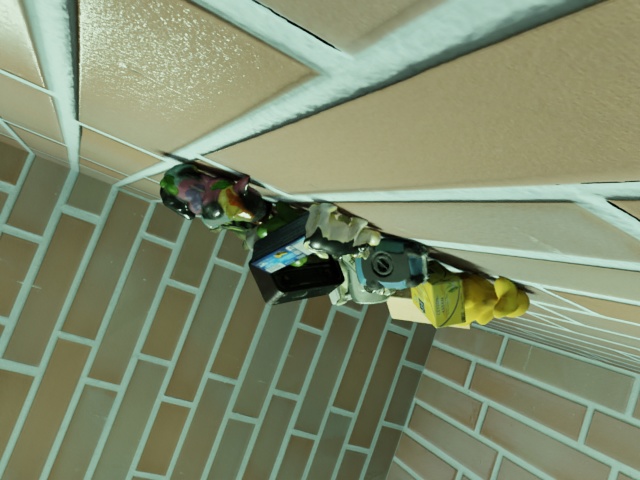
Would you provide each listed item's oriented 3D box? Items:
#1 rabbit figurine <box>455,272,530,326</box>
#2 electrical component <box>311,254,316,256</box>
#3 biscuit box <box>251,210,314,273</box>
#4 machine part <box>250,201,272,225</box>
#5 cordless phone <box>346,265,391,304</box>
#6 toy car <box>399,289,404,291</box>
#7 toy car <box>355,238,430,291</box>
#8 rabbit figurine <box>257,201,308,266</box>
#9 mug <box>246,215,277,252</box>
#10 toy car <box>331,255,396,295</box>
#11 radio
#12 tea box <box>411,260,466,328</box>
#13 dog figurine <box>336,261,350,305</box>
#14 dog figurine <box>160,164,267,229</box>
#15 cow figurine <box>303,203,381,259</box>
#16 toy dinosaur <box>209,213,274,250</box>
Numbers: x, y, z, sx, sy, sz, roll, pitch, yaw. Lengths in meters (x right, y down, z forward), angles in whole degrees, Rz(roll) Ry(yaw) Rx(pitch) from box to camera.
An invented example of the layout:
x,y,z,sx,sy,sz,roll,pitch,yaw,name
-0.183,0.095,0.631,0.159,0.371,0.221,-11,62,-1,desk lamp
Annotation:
x,y,z,sx,sy,sz,roll,pitch,yaw,name
0.372,0.124,1.164,0.173,0.122,0.162,6,165,0,rabbit figurine
-0.002,-0.003,1.309,0.045,0.078,0.102,3,173,-37,electrical component
-0.058,0.004,1.117,0.203,0.063,0.059,-26,136,37,biscuit box
-0.203,-0.090,1.281,0.179,0.056,0.179,21,175,2,machine part
0.149,0.080,1.270,0.089,0.146,0.184,-8,-177,-35,cordless phone
0.171,0.079,1.400,0.202,0.089,0.053,13,137,42,toy car
0.159,0.043,1.114,0.162,0.109,0.103,-3,-172,32,toy car
-0.049,-0.027,1.221,0.170,0.121,0.159,-10,148,42,rabbit figurine
-0.128,-0.013,1.343,0.081,0.107,0.109,50,-156,-2,mug
0.098,0.052,1.222,0.073,0.056,0.202,-11,-134,-46,toy car
-0.054,0.080,1.352,0.229,0.131,0.073,-6,153,-39,radio
0.245,0.110,1.139,0.068,0.098,0.170,-9,-170,-5,tea box
0.092,0.068,1.510,0.172,0.190,0.121,-6,159,-32,dog figurine
-0.212,-0.090,1.075,0.191,0.108,0.219,26,169,-26,dog figurine
0.046,-0.001,1.022,0.167,0.098,0.068,23,168,-33,cow figurine
-0.150,-0.024,1.519,0.472,0.105,0.198,4,162,33,toy dinosaur
